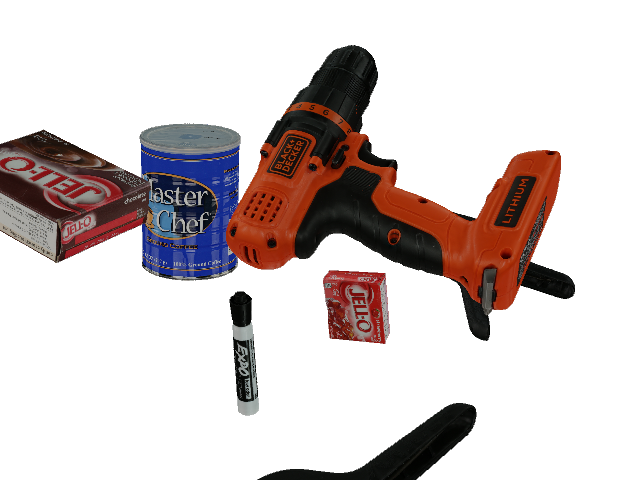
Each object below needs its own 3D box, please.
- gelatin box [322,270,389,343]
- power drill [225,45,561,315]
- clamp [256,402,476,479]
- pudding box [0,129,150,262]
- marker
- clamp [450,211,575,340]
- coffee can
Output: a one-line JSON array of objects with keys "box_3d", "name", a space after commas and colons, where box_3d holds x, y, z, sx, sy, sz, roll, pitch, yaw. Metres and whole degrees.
[{"box_3d": [0.045, 0.082, 1.317, 0.073, 0.089, 0.030, 4, 29, 19], "name": "gelatin box"}, {"box_3d": [0.054, -0.042, 0.688, 0.188, 0.184, 0.057, 16, -30, 19], "name": "power drill"}, {"box_3d": [0.019, 0.164, 0.649, 0.210, 0.036, 0.164, -6, 29, 3], "name": "clamp"}, {"box_3d": [-0.192, -0.034, 0.755, 0.114, 0.039, 0.089, 24, 30, 26], "name": "pudding box"}, {"box_3d": [-0.065, 0.097, 0.917, 0.020, 0.121, 0.020, -1, 29, 1], "name": "marker"}, {"box_3d": [0.165, 0.022, 1.054, 0.120, 0.039, 0.171, -12, 47, -23], "name": "clamp"}, {"box_3d": [-0.135, -0.042, 1.110, 0.103, 0.140, 0.103, 2, 19, -1], "name": "coffee can"}]
